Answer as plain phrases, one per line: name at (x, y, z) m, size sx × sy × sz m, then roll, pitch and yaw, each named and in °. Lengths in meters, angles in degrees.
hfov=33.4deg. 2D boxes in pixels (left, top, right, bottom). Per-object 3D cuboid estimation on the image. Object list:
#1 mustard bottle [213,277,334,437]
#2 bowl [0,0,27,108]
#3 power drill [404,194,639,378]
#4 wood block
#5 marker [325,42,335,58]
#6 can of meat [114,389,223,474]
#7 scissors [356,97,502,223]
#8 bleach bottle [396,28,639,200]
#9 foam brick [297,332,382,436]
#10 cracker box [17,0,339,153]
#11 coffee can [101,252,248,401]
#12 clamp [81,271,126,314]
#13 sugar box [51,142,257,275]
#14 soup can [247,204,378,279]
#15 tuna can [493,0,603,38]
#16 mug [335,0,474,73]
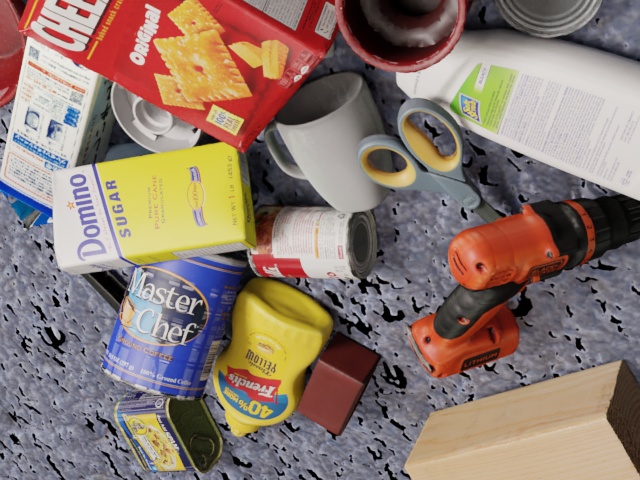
mustard bottle at (-0.058, 0.132, 1.079) m, size 0.096 × 0.058 × 0.192 m, roll 27°, pitch 127°, yaw 8°
bowl at (-0.328, -0.205, 1.003) m, size 0.162 × 0.055 × 0.162 m, roll 12°, pitch 124°, yaw 19°
power drill at (0.162, 0.035, 0.876) m, size 0.057 × 0.184 × 0.188 m, roll 64°, pitch 150°, yaw 27°
wood block at (0.196, 0.193, 0.976) m, size 0.206 × 0.090 × 0.091 m, roll -23°, pitch 107°, yaw 35°
marker at (0.005, -0.207, 0.865) m, size 0.020 × 0.020 × 0.121 m, roll 14°, pitch 124°, yaw 17°
can of meat at (-0.168, 0.210, 1.181) m, size 0.084 × 0.057 × 0.102 m, roll -11°, pitch 114°, yaw 32°
scissors at (0.102, -0.036, 0.882) m, size 0.096 × 0.016 × 0.201 m, roll -17°, pitch 131°, yaw 22°
bleach bottle at (0.160, -0.119, 0.820) m, size 0.251 × 0.068 × 0.103 m, roll 24°, pitch 126°, yaw 13°
foam brick at (0.019, 0.142, 1.052) m, size 0.051 × 0.053 × 0.078 m, roll 27°, pitch 126°, yaw 8°
cracker box at (-0.111, -0.173, 0.833) m, size 0.213 × 0.072 × 0.164 m, roll 27°, pitch 148°, yaw -15°
coffee can at (-0.138, 0.069, 1.014) m, size 0.103 × 0.102 × 0.140 m, roll 19°, pitch 93°, yaw 14°
clamp at (-0.174, 0.079, 1.115) m, size 0.120 × 0.039 × 0.171 m, roll -7°, pitch 119°, yaw 35°
sugar box at (-0.149, -0.028, 0.947) m, size 0.176 × 0.048 × 0.093 m, roll -9°, pitch 77°, yaw 8°
soup can at (-0.006, 0.001, 0.968) m, size 0.102 × 0.068 × 0.068 m, roll 1°, pitch 119°, yaw 25°
tuna can at (0.170, -0.195, 0.784) m, size 0.086 × 0.033 × 0.086 m, roll 12°, pitch 124°, yaw 19°
mug at (0.072, -0.184, 0.758) m, size 0.093 × 0.081 × 0.117 m, roll 37°, pitch 122°, yaw -2°
